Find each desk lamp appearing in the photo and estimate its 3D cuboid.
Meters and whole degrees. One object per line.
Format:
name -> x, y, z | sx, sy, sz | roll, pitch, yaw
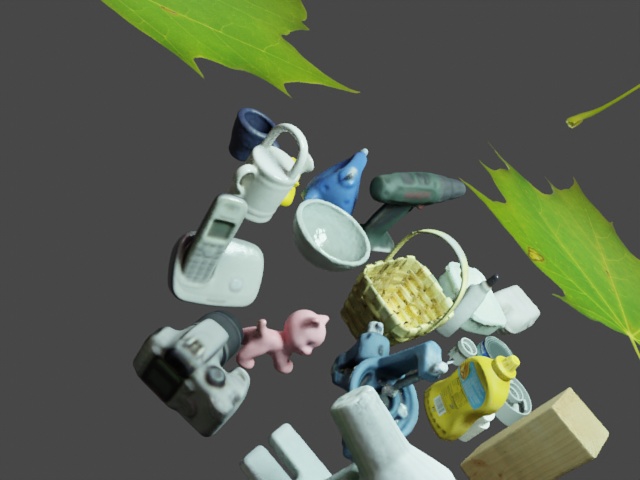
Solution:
desk lamp -> 0.037, 0.281, 0.682 | 0.203, 0.213, 0.118 | 48, 34, 12

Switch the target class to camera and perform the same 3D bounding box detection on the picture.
camera -> -0.144, 0.155, 0.755 | 0.143, 0.100, 0.137 | 43, 34, 4

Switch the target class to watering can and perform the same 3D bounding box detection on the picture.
watering can -> -0.084, -0.133, 1.062 | 0.101, 0.193, 0.173 | 40, 33, 1

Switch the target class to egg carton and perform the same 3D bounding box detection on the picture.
egg carton -> 0.448, 0.166, 1.346 | 0.151, 0.069, 0.107 | -11, 58, -50

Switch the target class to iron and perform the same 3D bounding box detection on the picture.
iron -> 0.058, -0.139, 1.256 | 0.119, 0.141, 0.258 | 36, 34, -5

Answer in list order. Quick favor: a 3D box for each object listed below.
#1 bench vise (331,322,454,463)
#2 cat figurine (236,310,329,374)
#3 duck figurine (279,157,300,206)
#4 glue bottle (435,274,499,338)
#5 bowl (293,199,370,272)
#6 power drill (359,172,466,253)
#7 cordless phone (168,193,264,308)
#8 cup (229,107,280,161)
bench vise -> 0.092, 0.190, 0.836 | 0.122, 0.219, 0.207 | 13, 42, -34
cat figurine -> -0.048, 0.140, 0.850 | 0.128, 0.117, 0.067 | 14, 41, -34
duck figurine -> -0.071, -0.132, 1.172 | 0.078, 0.086, 0.104 | 13, 42, -35
glue bottle -> 0.299, 0.123, 1.157 | 0.037, 0.173, 0.078 | 35, 34, -6
bowl -> 0.010, 0.004, 1.103 | 0.168, 0.074, 0.167 | 26, 36, -20
power drill -> 0.177, -0.066, 1.225 | 0.230, 0.208, 0.075 | 6, 46, -40
cordless phone -> -0.133, 0.015, 0.851 | 0.148, 0.185, 0.094 | 10, 44, -37
cup -> -0.138, -0.199, 1.176 | 0.117, 0.094, 0.092 | 50, 35, 14
